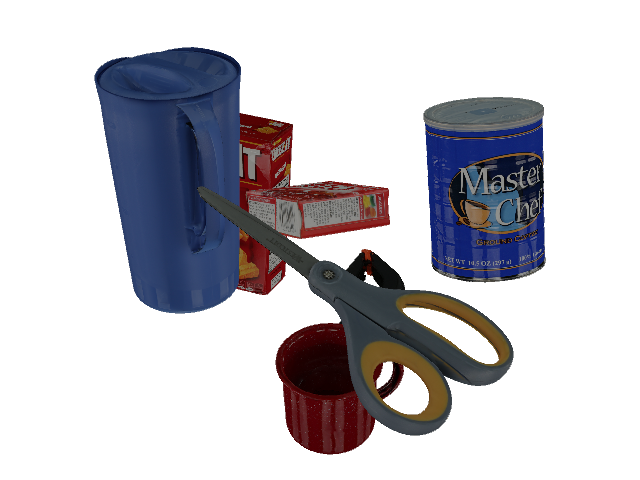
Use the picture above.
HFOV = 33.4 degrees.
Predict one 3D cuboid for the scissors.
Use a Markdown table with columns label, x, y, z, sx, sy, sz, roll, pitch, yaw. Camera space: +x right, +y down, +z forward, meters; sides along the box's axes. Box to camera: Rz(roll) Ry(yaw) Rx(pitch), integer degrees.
| label | x | y | z | sx | sy | sz | roll | pitch | yaw |
| --- | --- | --- | --- | --- | --- | --- | --- | --- | --- |
| scissors | 0.003 | 0.038 | 0.571 | 0.202 | 0.096 | 0.016 | 22 | -40 | 11 |

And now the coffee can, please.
| label | x | y | z | sx | sy | sz | roll | pitch | yaw |
| --- | --- | --- | --- | --- | --- | --- | --- | --- | --- |
| coffee can | 0.145 | -0.047 | 0.938 | 0.103 | 0.140 | 0.103 | -5 | 19 | 1 |

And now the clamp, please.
| label | x | y | z | sx | sy | sz | roll | pitch | yaw |
| --- | --- | --- | --- | --- | --- | --- | --- | --- | --- |
| clamp | 0.066 | 0.079 | 1.180 | 0.120 | 0.171 | 0.039 | 6 | -42 | 4 |

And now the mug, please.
| label | x | y | z | sx | sy | sz | roll | pitch | yaw |
| --- | --- | --- | --- | --- | --- | --- | --- | --- | --- |
| mug | 0.019 | 0.130 | 0.947 | 0.117 | 0.081 | 0.093 | -17 | 41 | -18 |

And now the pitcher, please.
| label | x | y | z | sx | sy | sz | roll | pitch | yaw |
| --- | --- | --- | --- | --- | --- | --- | --- | --- | --- |
| pitcher | -0.133 | -0.050 | 1.019 | 0.145 | 0.243 | 0.149 | 8 | 31 | 16 |

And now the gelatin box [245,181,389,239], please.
| label | x | y | z | sx | sy | sz | roll | pitch | yaw |
| --- | --- | --- | --- | --- | --- | --- | --- | --- | --- |
| gelatin box | -0.003 | -0.024 | 0.772 | 0.073 | 0.030 | 0.089 | -8 | 11 | -27 |

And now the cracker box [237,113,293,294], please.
| label | x | y | z | sx | sy | sz | roll | pitch | yaw |
| --- | --- | --- | --- | --- | --- | --- | --- | --- | --- |
| cracker box | -0.125 | -0.051 | 1.323 | 0.164 | 0.214 | 0.072 | 13 | 30 | 17 |
